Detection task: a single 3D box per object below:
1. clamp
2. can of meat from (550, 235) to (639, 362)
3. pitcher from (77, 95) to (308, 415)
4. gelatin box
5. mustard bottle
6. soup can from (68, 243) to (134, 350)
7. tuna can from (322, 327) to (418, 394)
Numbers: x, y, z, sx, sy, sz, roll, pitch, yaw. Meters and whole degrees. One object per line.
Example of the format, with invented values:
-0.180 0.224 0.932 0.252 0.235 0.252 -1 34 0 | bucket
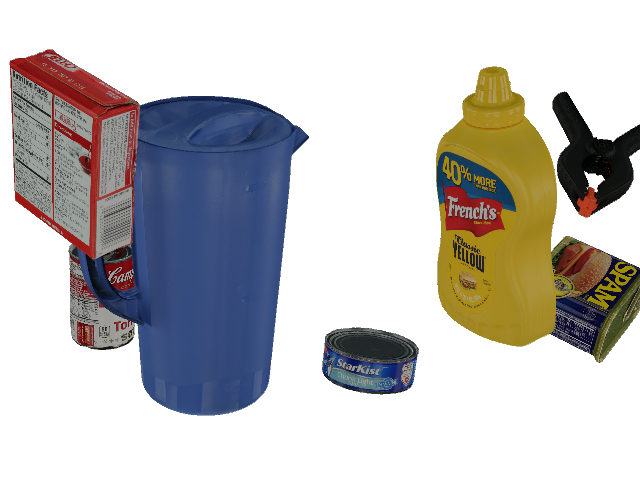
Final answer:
0.288 -0.097 1.140 0.120 0.039 0.171 19 47 19 | clamp
0.236 0.049 0.956 0.084 0.057 0.101 27 46 26 | can of meat
-0.100 0.015 0.850 0.149 0.243 0.144 10 25 13 | pitcher
-0.130 -0.046 0.564 0.073 0.089 0.030 32 39 31 | gelatin box
0.121 -0.027 0.742 0.058 0.192 0.096 -20 31 -27 | mustard bottle
-0.228 0.055 1.115 0.068 0.102 0.068 4 22 -2 | soup can
0.044 0.109 0.968 0.086 0.034 0.086 6 13 -2 | tuna can
